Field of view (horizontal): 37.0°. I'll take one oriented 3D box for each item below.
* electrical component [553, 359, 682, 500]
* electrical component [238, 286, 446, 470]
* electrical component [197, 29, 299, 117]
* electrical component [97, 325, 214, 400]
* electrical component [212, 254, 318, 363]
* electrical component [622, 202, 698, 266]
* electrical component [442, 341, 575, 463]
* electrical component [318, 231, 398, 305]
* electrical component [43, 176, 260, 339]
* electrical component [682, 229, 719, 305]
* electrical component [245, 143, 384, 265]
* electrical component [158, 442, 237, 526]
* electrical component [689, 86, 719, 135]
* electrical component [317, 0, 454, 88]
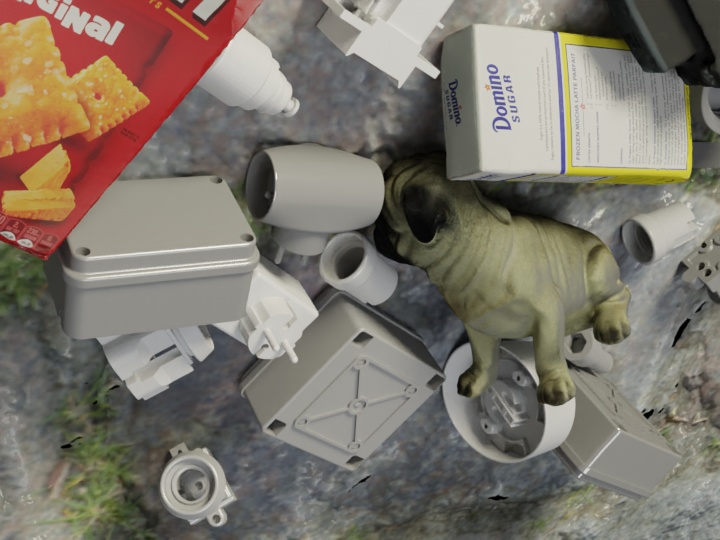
[{"bbox_3d":[0.200,0.132,0.915,0.109,0.108,0.056,26,108,-41],"label":"electrical component"},{"bbox_3d":[-0.012,0.081,0.787,0.108,0.056,0.109,-46,134,12],"label":"electrical component"},{"bbox_3d":[-0.065,-0.110,0.608,0.040,0.040,0.078,-47,134,12],"label":"electrical component"},{"bbox_3d":[-0.130,0.041,0.686,0.057,0.058,0.078,-28,135,-3],"label":"electrical component"},{"bbox_3d":[-0.062,0.032,0.703,0.047,0.076,0.066,-44,135,9],"label":"electrical component"},{"bbox_3d":[0.238,-0.030,0.850,0.046,0.040,0.040,-24,135,-19],"label":"electrical component"},{"bbox_3d":[0.120,0.103,0.855,0.064,0.099,0.099,-4,128,-35],"label":"electrical component"},{"bbox_3d":[0.000,0.000,0.739,0.040,0.040,0.046,-43,140,8],"label":"electrical component"},{"bbox_3d":[-0.124,-0.010,0.632,0.113,0.078,0.057,-6,131,-26],"label":"electrical component"},{"bbox_3d":[0.313,0.002,0.916,0.066,0.048,0.055,-41,128,8],"label":"electrical component"},{"bbox_3d":[-0.034,-0.036,0.685,0.077,0.044,0.079,1,125,-31],"label":"electrical component"},{"bbox_3d":[-0.119,0.156,0.781,0.048,0.066,0.055,-30,169,-5],"label":"electrical component"},{"bbox_3d":[0.271,-0.145,0.757,0.108,0.060,0.108,-16,132,-18],"label":"electrical component"},{"bbox_3d":[0.017,-0.149,0.622,0.081,0.042,0.063,23,109,-41],"label":"electrical component"}]
